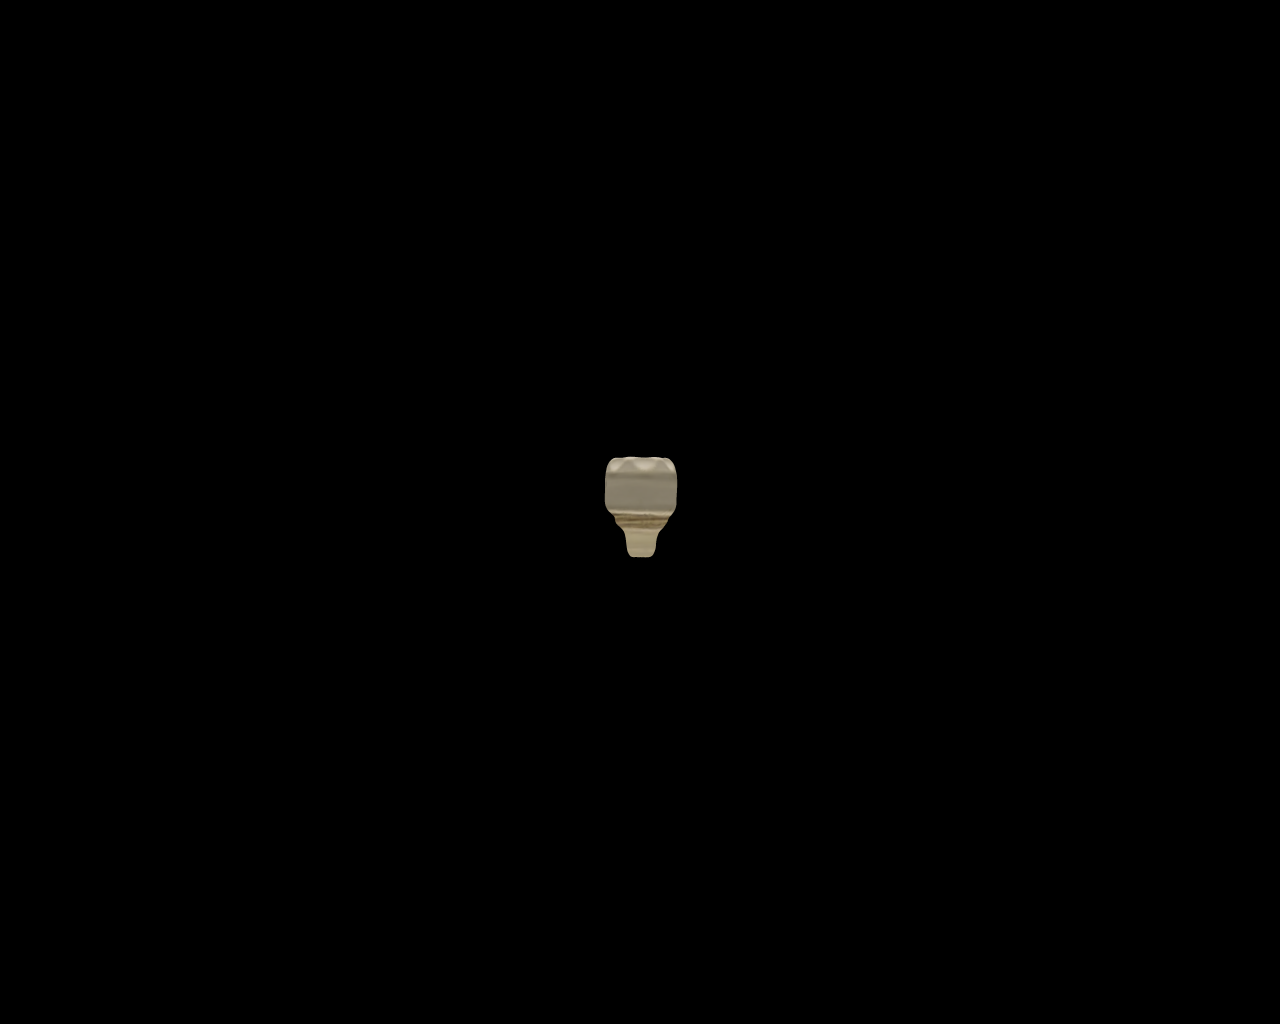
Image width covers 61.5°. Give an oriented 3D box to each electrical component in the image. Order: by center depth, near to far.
[{"bbox_3d":[0.001,-0.003,0.650,0.043,0.062,0.043,0,0,0],"label":"electrical component"}]
